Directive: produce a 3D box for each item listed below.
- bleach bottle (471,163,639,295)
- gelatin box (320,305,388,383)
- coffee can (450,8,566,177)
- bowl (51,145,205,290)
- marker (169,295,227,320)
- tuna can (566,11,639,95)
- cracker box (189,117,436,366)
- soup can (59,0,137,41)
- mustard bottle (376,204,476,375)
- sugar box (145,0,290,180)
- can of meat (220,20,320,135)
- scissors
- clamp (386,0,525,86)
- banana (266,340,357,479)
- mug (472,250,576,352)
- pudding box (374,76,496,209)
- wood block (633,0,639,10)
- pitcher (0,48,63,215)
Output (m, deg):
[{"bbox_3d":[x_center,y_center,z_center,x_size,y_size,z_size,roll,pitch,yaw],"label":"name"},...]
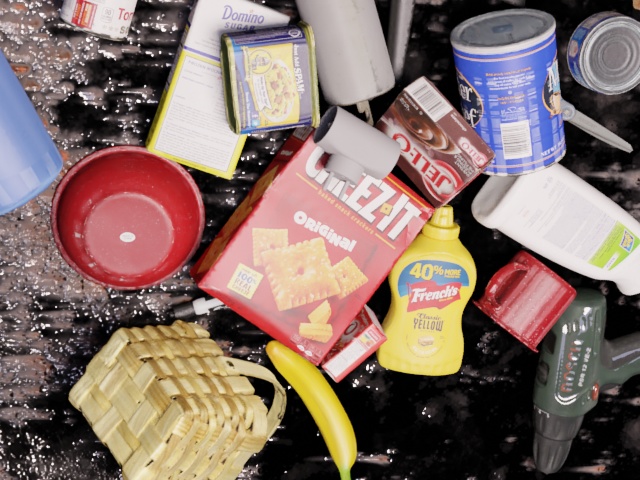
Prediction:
[{"bbox_3d":[0.295,-0.003,1.193,0.250,0.068,0.103,32,102,-21],"label":"bleach bottle"},{"bbox_3d":[0.030,0.107,1.169,0.073,0.089,0.030,-41,108,5],"label":"gelatin box"},{"bbox_3d":[0.191,-0.149,1.079,0.102,0.103,0.140,-16,120,-5],"label":"coffee can"},{"bbox_3d":[-0.198,-0.014,1.104,0.162,0.055,0.162,-3,110,-9],"label":"bowl"},{"bbox_3d":[-0.106,0.065,1.167,0.121,0.020,0.020,-17,111,-4],"label":"marker"},{"bbox_3d":[0.310,-0.199,1.139,0.086,0.034,0.086,-3,110,-9],"label":"tuna can"},{"bbox_3d":[-0.007,0.001,1.121,0.164,0.072,0.214,37,92,-20],"label":"cracker box"},{"bbox_3d":[-0.203,-0.249,1.012,0.068,0.068,0.102,15,106,-15],"label":"soup can"},{"bbox_3d":[0.122,0.053,1.182,0.096,0.058,0.192,7,108,-4],"label":"mustard bottle"},{"bbox_3d":[-0.105,-0.159,1.074,0.093,0.048,0.176,18,102,-18],"label":"sugar box"},{"bbox_3d":[-0.049,-0.155,1.033,0.083,0.057,0.102,-10,113,-13],"label":"can of meat"},{"bbox_3d":[0.265,-0.160,1.153,0.201,0.016,0.096,12,112,-13],"label":"scissors"},{"bbox_3d":[0.108,-0.280,1.073,0.164,0.036,0.210,-26,115,-2],"label":"clamp"},{"bbox_3d":[-0.003,0.183,1.202,0.037,0.069,0.198,-27,106,9],"label":"banana"},{"bbox_3d":[0.223,0.061,1.183,0.081,0.093,0.117,-52,134,4],"label":"mug"},{"bbox_3d":[0.113,-0.098,1.090,0.039,0.090,0.113,-35,83,-33],"label":"pudding box"},{"bbox_3d":[0.387,-0.264,1.037,0.090,0.206,0.091,-16,111,-5],"label":"wood block"},{"bbox_3d":[-0.356,-0.140,1.001,0.145,0.149,0.242,-35,116,-14],"label":"pitcher"}]
